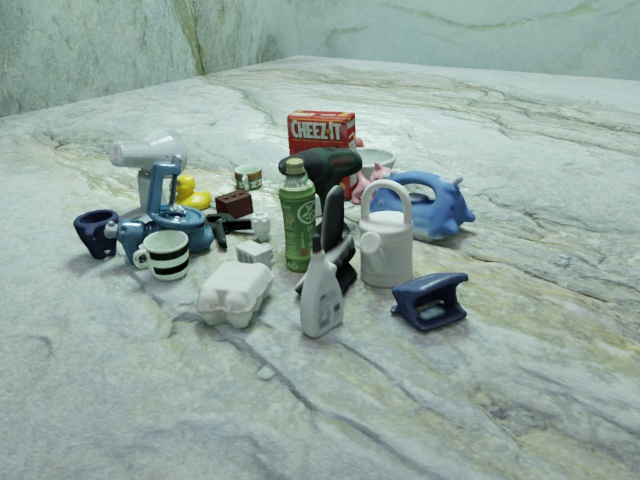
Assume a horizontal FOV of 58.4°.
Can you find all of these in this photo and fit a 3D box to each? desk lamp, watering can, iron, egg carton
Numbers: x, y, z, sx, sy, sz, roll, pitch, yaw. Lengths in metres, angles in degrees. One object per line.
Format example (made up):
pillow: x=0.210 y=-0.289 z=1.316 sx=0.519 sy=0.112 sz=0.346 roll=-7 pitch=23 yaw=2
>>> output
desk lamp: x=-0.414 y=-0.147 z=1.371 sx=0.117 sy=0.214 sz=0.204 roll=13 pitch=30 yaw=31
watering can: x=0.122 y=-0.014 z=1.051 sx=0.101 sy=0.194 sz=0.173 roll=-2 pitch=26 yaw=3
iron: x=0.207 y=-0.093 z=1.263 sx=0.257 sy=0.141 sz=0.119 roll=17 pitch=32 yaw=35
egg carton: x=-0.148 y=0.092 z=1.009 sx=0.107 sy=0.069 sz=0.150 roll=4 pitch=27 yaw=15

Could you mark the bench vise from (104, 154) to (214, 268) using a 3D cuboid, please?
bench vise: x=-0.328 y=-0.057 z=1.165 sx=0.208 sy=0.220 sz=0.121 roll=-22 pitch=32 yaw=-34

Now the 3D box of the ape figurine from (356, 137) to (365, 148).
ape figurine: x=0.107 y=-0.253 z=1.664 sx=0.076 sy=0.092 sz=0.077 roll=-10 pitch=27 yaw=-14

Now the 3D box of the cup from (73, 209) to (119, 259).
cup: x=-0.468 y=-0.002 z=1.214 sx=0.092 sy=0.095 sz=0.117 roll=-6 pitch=26 yaw=-5

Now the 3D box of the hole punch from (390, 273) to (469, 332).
hole punch: x=0.179 y=0.087 z=0.953 sx=0.109 sy=0.091 sz=0.100 roll=-16 pitch=28 yaw=-23

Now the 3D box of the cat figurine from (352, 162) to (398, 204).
cat figurine: x=0.137 y=-0.140 z=1.397 sx=0.127 sy=0.118 sz=0.067 roll=20 pitch=34 yaw=40

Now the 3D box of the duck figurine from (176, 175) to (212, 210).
duck figurine: x=-0.331 y=-0.123 z=1.457 sx=0.104 sy=0.086 sz=0.077 roll=-3 pitch=26 yaw=1

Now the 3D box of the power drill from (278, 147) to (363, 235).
power drill: x=0.006 y=-0.101 z=1.229 sx=0.075 sy=0.209 sz=0.230 roll=18 pitch=33 yaw=38

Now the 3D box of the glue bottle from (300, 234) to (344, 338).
glue bottle: x=0.000 y=0.069 z=0.919 sx=0.078 sy=0.173 sz=0.037 roll=-26 pitch=33 yaw=-38

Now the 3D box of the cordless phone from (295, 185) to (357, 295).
cordless phone: x=0.010 y=0.004 z=1.038 sx=0.094 sy=0.185 sz=0.148 roll=5 pitch=27 yaw=18

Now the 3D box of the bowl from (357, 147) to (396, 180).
bowl: x=0.123 y=-0.195 z=1.562 sx=0.167 sy=0.075 sz=0.167 roll=-3 pitch=26 yaw=2
